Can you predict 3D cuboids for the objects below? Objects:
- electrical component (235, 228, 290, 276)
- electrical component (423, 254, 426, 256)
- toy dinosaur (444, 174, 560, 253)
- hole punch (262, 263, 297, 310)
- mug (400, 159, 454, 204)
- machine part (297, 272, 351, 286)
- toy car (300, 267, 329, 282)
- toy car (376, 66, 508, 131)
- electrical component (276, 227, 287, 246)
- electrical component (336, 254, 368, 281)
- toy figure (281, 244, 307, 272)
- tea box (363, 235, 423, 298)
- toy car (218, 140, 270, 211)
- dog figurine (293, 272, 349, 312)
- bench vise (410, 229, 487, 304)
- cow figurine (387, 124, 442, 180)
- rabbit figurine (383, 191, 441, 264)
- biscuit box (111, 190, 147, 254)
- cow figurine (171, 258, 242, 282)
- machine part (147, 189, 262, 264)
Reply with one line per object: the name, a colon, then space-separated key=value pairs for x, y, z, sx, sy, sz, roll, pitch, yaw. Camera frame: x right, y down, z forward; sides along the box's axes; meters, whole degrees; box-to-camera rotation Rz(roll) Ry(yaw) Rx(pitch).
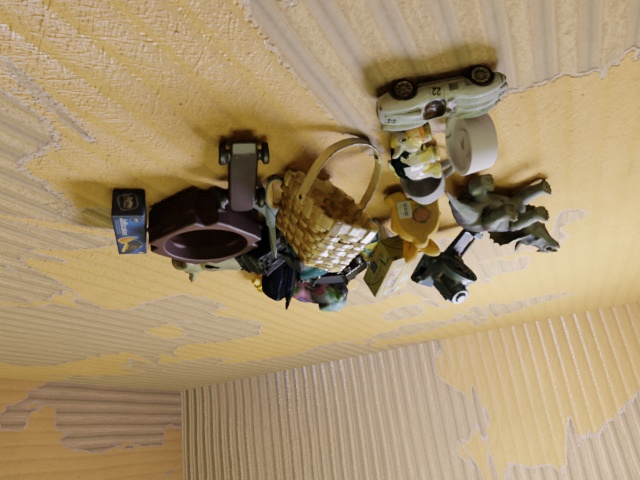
electrical component: x=-0.115 y=0.017 z=1.221 sx=0.115 sy=0.134 sz=0.058 roll=4 pitch=130 yaw=52
electrical component: x=0.257 y=0.005 z=1.386 sx=0.048 sy=0.075 sz=0.119 roll=-15 pitch=154 yaw=18
toy dinosaur: x=0.386 y=-0.060 z=1.218 sx=0.405 sy=0.131 sz=0.192 roll=9 pitch=153 yaw=-25
hole punch: x=-0.105 y=0.094 z=1.381 sx=0.092 sy=0.142 sz=0.116 roll=10 pitch=-173 yaw=-3
mug: x=0.219 y=-0.119 z=1.074 sx=0.109 sy=0.081 sz=0.107 roll=-39 pitch=161 yaw=7
machine part: x=0.014 y=0.096 z=1.401 sx=0.139 sy=0.039 sz=0.084 roll=0 pitch=153 yaw=-12
toy car: x=-0.011 y=0.021 z=1.270 sx=0.161 sy=0.109 sz=0.102 roll=-38 pitch=141 yaw=21
toy car: x=0.187 y=-0.216 z=0.831 sx=0.202 sy=0.056 sz=0.073 roll=-9 pitch=158 yaw=5
electrical component: x=-0.076 y=-0.037 z=1.140 sx=0.021 sy=0.094 sz=0.063 roll=5 pitch=157 yaw=-18
electrical component: x=0.074 y=0.065 z=1.339 sx=0.078 sy=0.045 sz=0.102 roll=-40 pitch=156 yaw=3
toy figure: x=-0.005 y=-0.005 z=1.173 sx=0.180 sy=0.082 sz=0.089 roll=-48 pitch=171 yaw=-23
tea box: x=0.179 y=0.062 z=1.327 sx=0.098 sy=0.068 sz=0.169 roll=-16 pitch=148 yaw=-25
toy car: x=-0.139 y=-0.117 z=0.967 sx=0.089 sy=0.053 sz=0.202 roll=-1 pitch=149 yaw=-9
dog figurine: x=-0.050 y=0.125 z=1.496 sx=0.219 sy=0.108 sz=0.192 roll=16 pitch=-175 yaw=-44
bench vise: x=0.352 y=0.044 z=1.428 sx=0.129 sy=0.224 sz=0.240 roll=22 pitch=114 yaw=-24
cow figurine: x=0.157 y=-0.160 z=0.954 sx=0.098 sy=0.068 sz=0.167 roll=-9 pitch=158 yaw=21
rabbit figurine: x=0.216 y=-0.034 z=1.208 sx=0.122 sy=0.162 sz=0.173 roll=-19 pitch=177 yaw=-4
biscuit box: x=-0.386 y=-0.033 z=1.095 sx=0.063 sy=0.059 sz=0.202 roll=-1 pitch=157 yaw=-16
cow figurine: x=-0.260 y=0.042 z=1.304 sx=0.195 sy=0.085 sz=0.127 roll=-3 pitch=152 yaw=-14
machine part: x=-0.241 y=-0.025 z=1.130 sx=0.201 sy=0.087 sz=0.201 roll=-21 pitch=153 yaw=29
